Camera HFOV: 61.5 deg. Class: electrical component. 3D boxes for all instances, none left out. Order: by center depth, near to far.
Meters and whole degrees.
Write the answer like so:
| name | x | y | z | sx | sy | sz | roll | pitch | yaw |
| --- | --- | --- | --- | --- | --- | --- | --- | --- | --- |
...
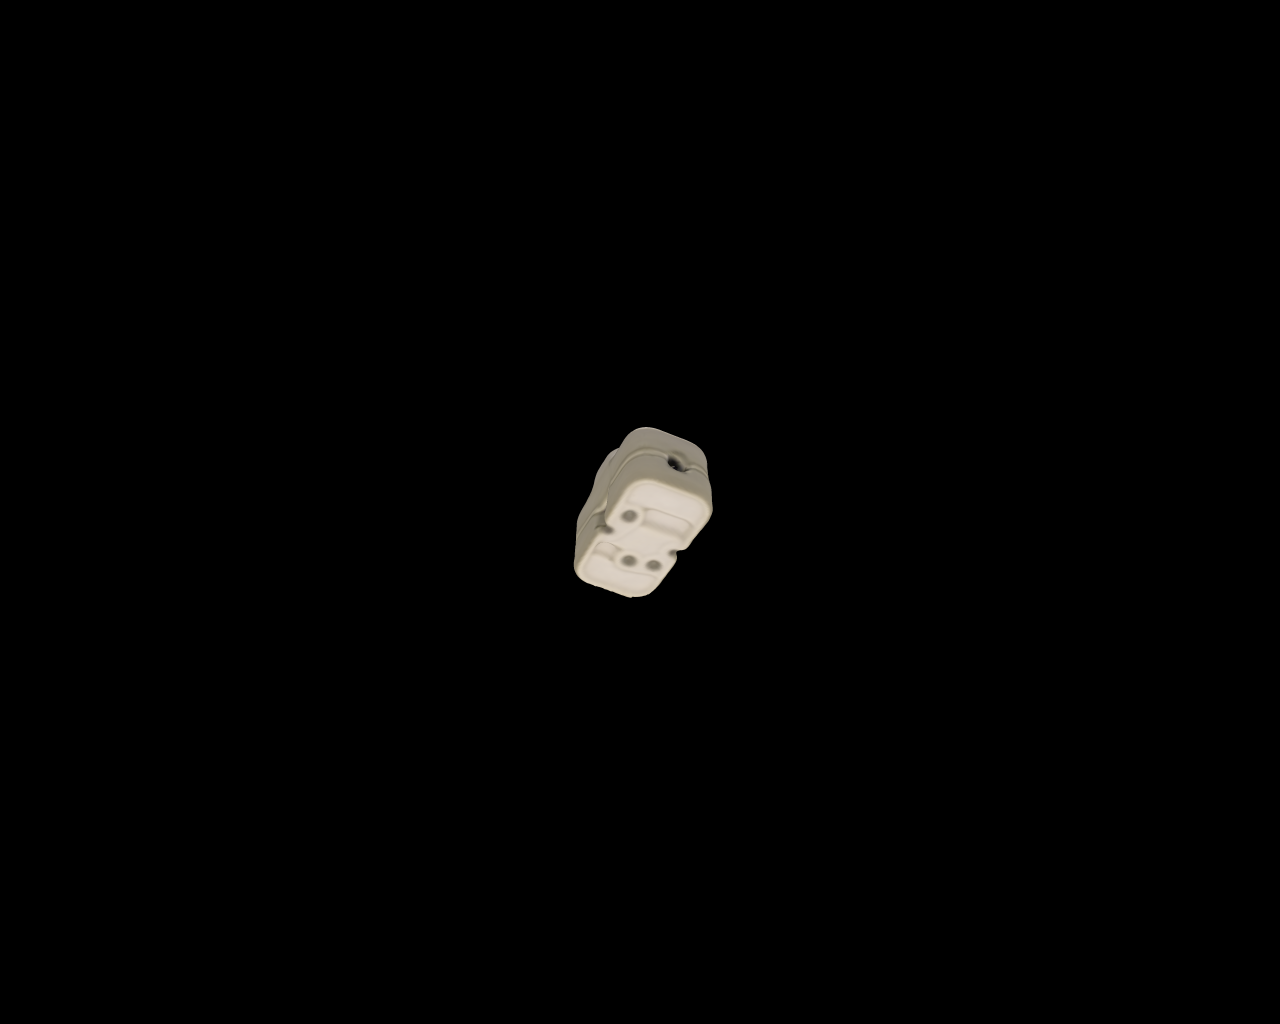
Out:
| name | x | y | z | sx | sy | sz | roll | pitch | yaw |
| --- | --- | --- | --- | --- | --- | --- | --- | --- | --- |
| electrical component | 0.001 | -0.003 | 0.650 | 0.054 | 0.059 | 0.095 | 20 | -50 | -17 |
